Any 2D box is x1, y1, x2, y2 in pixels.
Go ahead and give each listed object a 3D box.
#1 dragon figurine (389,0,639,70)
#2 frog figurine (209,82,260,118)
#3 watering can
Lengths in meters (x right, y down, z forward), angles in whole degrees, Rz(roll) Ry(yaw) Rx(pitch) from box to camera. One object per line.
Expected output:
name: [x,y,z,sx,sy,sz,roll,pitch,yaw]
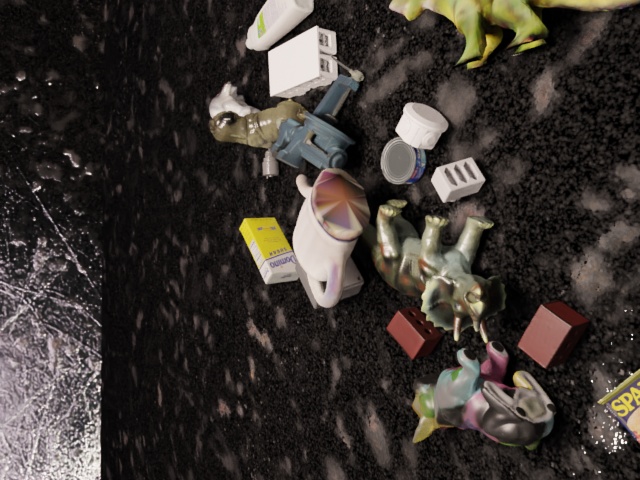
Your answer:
dragon figurine: [0.257,-0.377,0.713,0.408,0.123,0.242,-5,96,52]
frog figurine: [-0.212,-0.316,1.348,0.161,0.123,0.135,60,168,18]
watering can: [0.003,-0.049,0.975,0.219,0.104,0.356,116,151,-49]
